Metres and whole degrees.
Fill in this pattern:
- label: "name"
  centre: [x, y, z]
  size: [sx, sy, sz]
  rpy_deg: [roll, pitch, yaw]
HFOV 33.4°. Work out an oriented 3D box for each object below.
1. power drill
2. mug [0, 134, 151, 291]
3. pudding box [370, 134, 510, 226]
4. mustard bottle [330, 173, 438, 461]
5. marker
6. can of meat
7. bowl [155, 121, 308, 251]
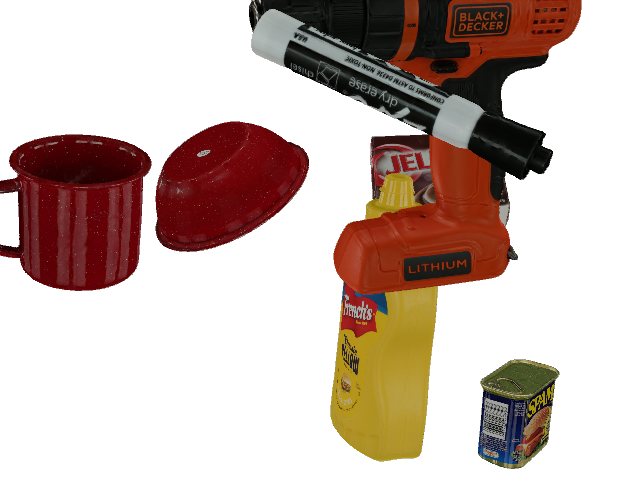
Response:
- label: "power drill"
  centre: [0.049, -0.063, 0.599]
  size: [0.184, 0.188, 0.057]
  rpy_deg: [-5, 31, -15]
- label: "mug"
  centre: [-0.174, -0.017, 0.723]
  size: [0.117, 0.081, 0.093]
  rpy_deg: [-8, 29, -28]
- label: "pudding box"
  centre: [0.101, -0.050, 0.919]
  size: [0.113, 0.090, 0.039]
  rpy_deg: [-1, -40, -1]
- label: "mustard bottle"
  centre: [0.046, 0.048, 0.741]
  size: [0.058, 0.192, 0.096]
  rpy_deg: [-1, 18, -18]
- label: "marker"
  centre: [0.029, -0.054, 0.396]
  size: [0.121, 0.020, 0.020]
  rpy_deg: [27, 8, 16]
- label: "can of meat"
  centre: [0.207, 0.182, 1.121]
  size: [0.058, 0.084, 0.101]
  rpy_deg: [13, 17, 32]
- label: "bowl"
  centre: [-0.095, -0.062, 0.992]
  size: [0.162, 0.055, 0.162]
  rpy_deg: [-21, 32, 14]
